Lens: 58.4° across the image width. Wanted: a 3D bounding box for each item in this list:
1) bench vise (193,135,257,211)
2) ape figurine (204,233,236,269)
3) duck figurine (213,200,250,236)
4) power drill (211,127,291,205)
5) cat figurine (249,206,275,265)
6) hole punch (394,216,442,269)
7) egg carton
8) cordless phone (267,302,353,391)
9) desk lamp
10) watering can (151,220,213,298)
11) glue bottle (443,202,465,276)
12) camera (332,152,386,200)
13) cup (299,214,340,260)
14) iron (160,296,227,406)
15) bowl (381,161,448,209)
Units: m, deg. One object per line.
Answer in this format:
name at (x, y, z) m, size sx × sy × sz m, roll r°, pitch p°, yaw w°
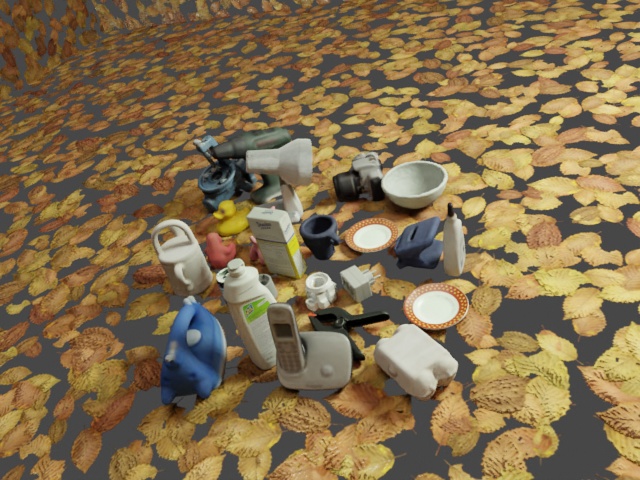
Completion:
bench vise at (-0.282, -0.219, 1.632) m, size 0.121 × 0.220 × 0.208 m, roll 5°, pitch 42°, yaw 25°
ape figurine at (-0.255, 0.020, 1.424) m, size 0.077 × 0.092 × 0.076 m, roll 2°, pitch 40°, yaw 21°
duck figurine at (-0.237, -0.069, 1.537) m, size 0.105 × 0.086 × 0.077 m, roll -25°, pitch 38°, yaw -13°
power drill at (-0.174, -0.210, 1.595) m, size 0.230 × 0.209 × 0.075 m, roll -32°, pitch 40°, yaw -21°
cat figurine at (-0.130, -0.022, 1.415) m, size 0.067 × 0.118 × 0.128 m, roll 15°, pitch 46°, yaw 34°
hole punch at (0.219, 0.004, 1.286) m, size 0.100 × 0.091 × 0.109 m, roll 5°, pitch 41°, yaw 24°
egg carton at (0.170, 0.221, 1.043) m, size 0.107 × 0.069 × 0.149 m, roll -31°, pitch 40°, yaw -20°
cordless phone at (-0.021, 0.189, 1.051) m, size 0.147 × 0.185 × 0.094 m, roll -5°, pitch 38°, yaw 13°
desk lamp at (-0.101, -0.151, 1.490) m, size 0.203 × 0.214 × 0.117 m, roll -14°, pitch 37°, yaw 1°
watering can at (-0.334, 0.030, 1.354) m, size 0.101 × 0.194 × 0.172 m, roll -30°, pitch 40°, yaw -19°
glue bottle at (0.282, -0.009, 1.213) m, size 0.037 × 0.173 × 0.078 m, roll 5°, pitch 41°, yaw 24°
camera at (0.101, -0.174, 1.546) m, size 0.136 × 0.101 × 0.143 m, roll -13°, pitch 37°, yaw 3°
cup at (0.012, 0.005, 1.351) m, size 0.092 × 0.095 × 0.117 m, roll -36°, pitch 42°, yaw -25°
iron at (-0.263, 0.197, 1.159) m, size 0.118 × 0.142 × 0.258 m, roll -10°, pitch 37°, yaw 6°
bowl at (0.243, -0.129, 1.462) m, size 0.167 × 0.075 × 0.167 m, roll -9°, pitch 37°, yaw 7°
